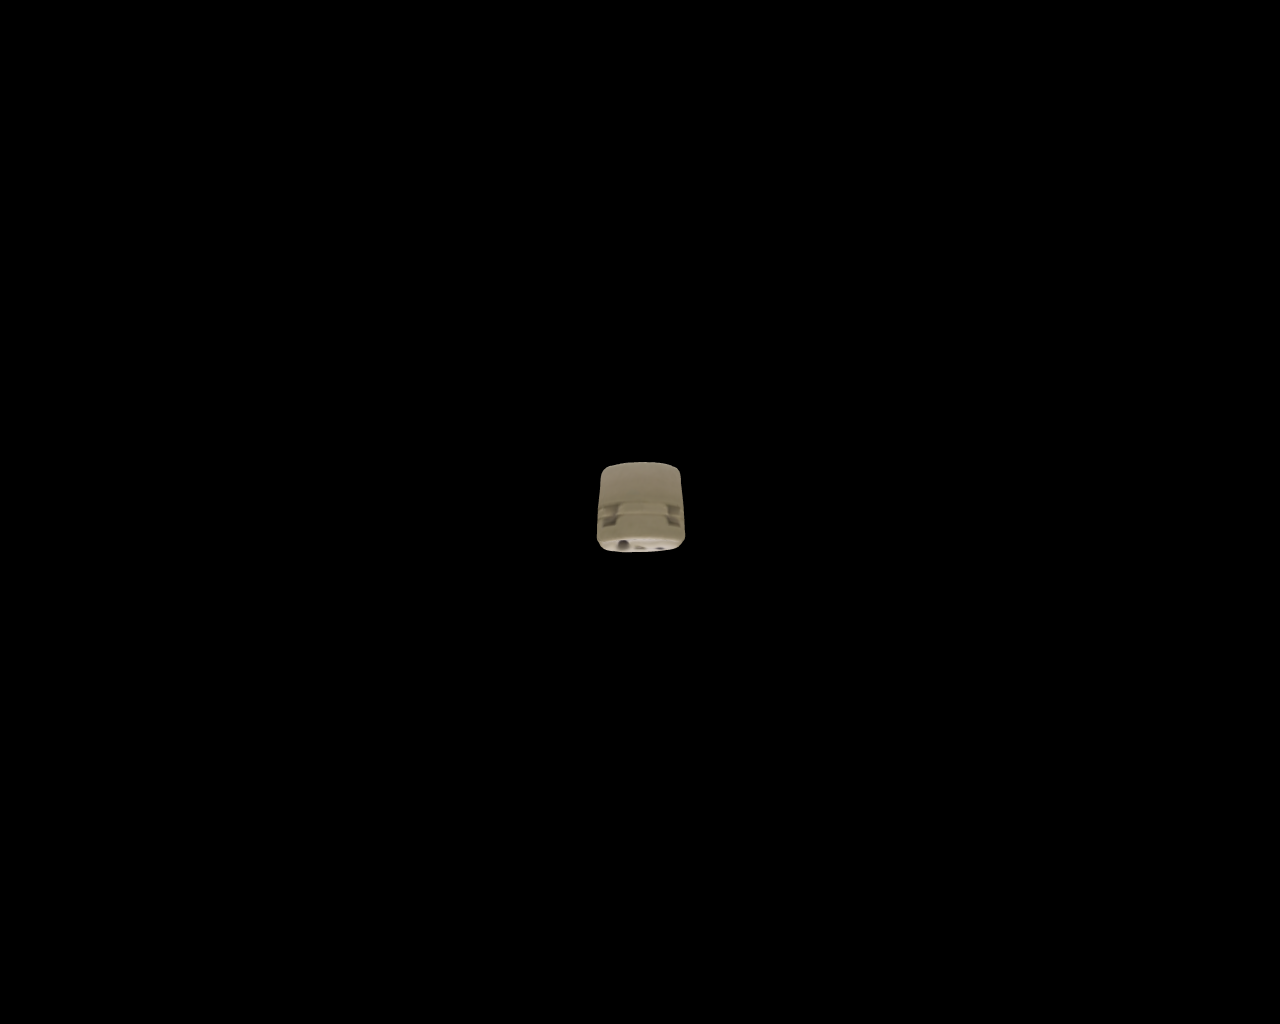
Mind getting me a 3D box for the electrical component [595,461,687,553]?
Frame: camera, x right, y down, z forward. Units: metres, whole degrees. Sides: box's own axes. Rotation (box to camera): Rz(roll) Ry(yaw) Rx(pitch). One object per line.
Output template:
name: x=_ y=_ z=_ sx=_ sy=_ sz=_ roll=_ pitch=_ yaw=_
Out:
electrical component: x=0.001 y=-0.003 z=0.650 sx=0.055 sy=0.047 sz=0.055 roll=0 pitch=-11 yaw=0
